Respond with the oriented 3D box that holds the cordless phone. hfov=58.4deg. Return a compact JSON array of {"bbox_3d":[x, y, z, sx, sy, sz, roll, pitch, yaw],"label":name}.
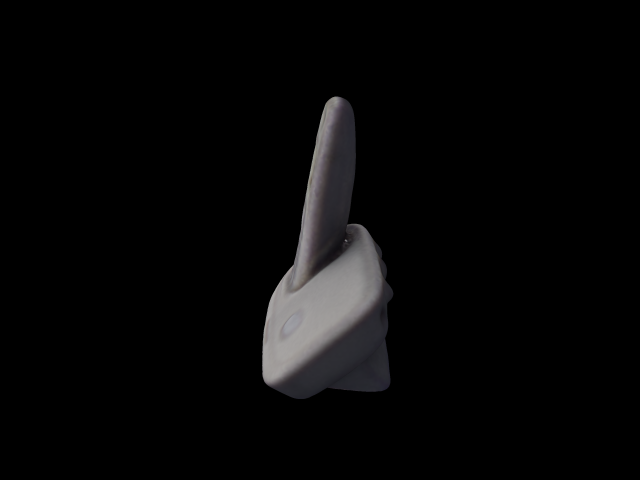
[{"bbox_3d":[0.004,0.001,0.400,0.094,0.185,0.147,-2,24,-4],"label":"cordless phone"}]
